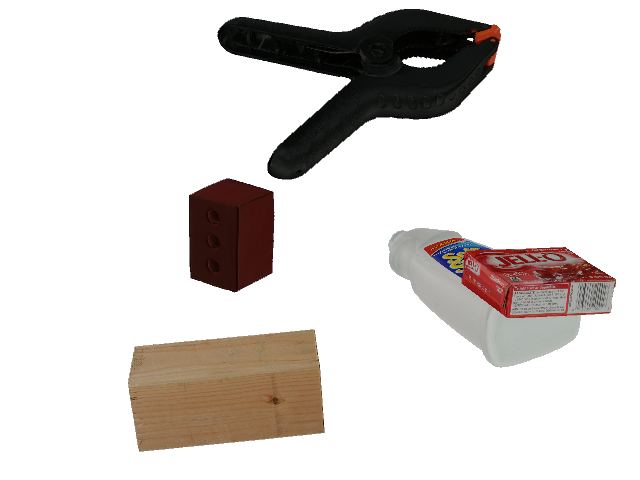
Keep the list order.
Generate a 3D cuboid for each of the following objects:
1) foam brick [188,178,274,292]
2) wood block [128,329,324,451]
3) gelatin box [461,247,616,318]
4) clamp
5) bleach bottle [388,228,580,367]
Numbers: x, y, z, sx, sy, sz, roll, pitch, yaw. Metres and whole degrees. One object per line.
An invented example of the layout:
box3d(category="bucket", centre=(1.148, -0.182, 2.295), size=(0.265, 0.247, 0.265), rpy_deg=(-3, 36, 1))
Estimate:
box3d(category="foam brick", centre=(-0.075, -0.005, 0.900), size=(0.053, 0.078, 0.051), rpy_deg=(15, 25, 33))
box3d(category="wood block", centre=(-0.103, 0.167, 1.195), size=(0.206, 0.091, 0.090), rpy_deg=(-5, 23, -2))
box3d(category="gelatin box", centre=(0.159, 0.029, 0.787), size=(0.089, 0.030, 0.073), rpy_deg=(-1, 19, -18))
box3d(category="clamp", centre=(0.029, -0.093, 0.638), size=(0.171, 0.120, 0.039), rpy_deg=(-8, -27, -6))
box3d(category="bleach bottle", centre=(0.131, 0.038, 1.012), size=(0.102, 0.068, 0.251), rpy_deg=(-14, 21, -22))
